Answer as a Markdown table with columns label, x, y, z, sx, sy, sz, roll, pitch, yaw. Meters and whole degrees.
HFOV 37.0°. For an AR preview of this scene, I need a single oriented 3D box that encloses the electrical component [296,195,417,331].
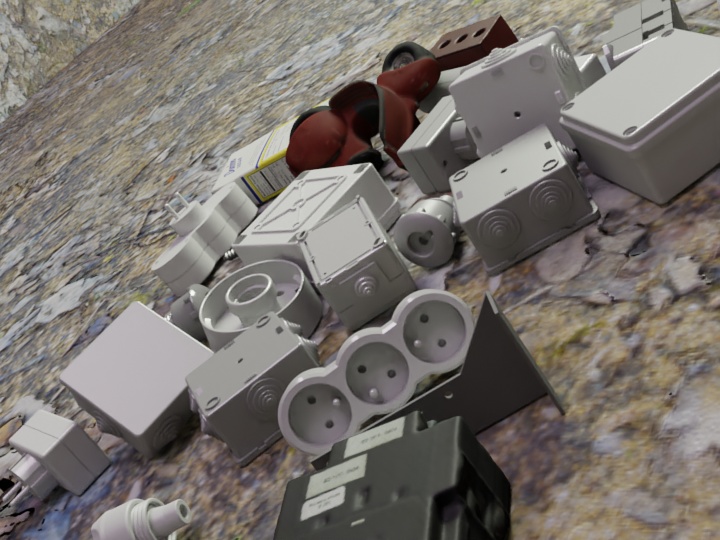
| label | x | y | z | sx | sy | sz | roll | pitch | yaw |
| --- | --- | --- | --- | --- | --- | --- | --- | --- | --- |
| electrical component | 0.000 | 0.000 | 0.817 | 0.062 | 0.061 | 0.096 | -32 | 33 | 4 |

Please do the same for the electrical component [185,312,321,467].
| label | x | y | z | sx | sy | sz | roll | pitch | yaw |
| --- | --- | --- | --- | --- | --- | --- | --- | --- | --- |
| electrical component | -0.074 | 0.082 | 0.774 | 0.100 | 0.048 | 0.100 | -38 | 23 | -7 |

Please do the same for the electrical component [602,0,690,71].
| label | x | y | z | sx | sy | sz | roll | pitch | yaw |
| --- | --- | --- | --- | --- | --- | --- | --- | --- | --- |
| electrical component | 0.225 | -0.170 | 0.836 | 0.056 | 0.050 | 0.089 | -23 | 28 | 27 |

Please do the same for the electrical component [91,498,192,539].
| label | x | y | z | sx | sy | sz | roll | pitch | yaw |
| --- | --- | --- | --- | --- | --- | --- | --- | --- | --- |
| electrical component | -0.140 | 0.170 | 0.703 | 0.062 | 0.043 | 0.043 | -27 | 25 | 15 |

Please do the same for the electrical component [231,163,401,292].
| label | x | y | z | sx | sy | sz | roll | pitch | yaw |
| --- | --- | --- | --- | --- | --- | --- | --- | --- | --- |
| electrical component | -0.038 | -0.036 | 0.930 | 0.109 | 0.056 | 0.108 | 0 | 42 | 53 |

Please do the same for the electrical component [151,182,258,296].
| label | x | y | z | sx | sy | sz | roll | pitch | yaw |
| --- | --- | --- | --- | --- | --- | --- | --- | --- | --- |
| electrical component | -0.167 | -0.045 | 1.086 | 0.052 | 0.073 | 0.138 | -21 | 27 | 45 |

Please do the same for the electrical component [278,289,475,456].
| label | x | y | z | sx | sy | sz | roll | pitch | yaw |
| --- | --- | --- | --- | --- | --- | --- | --- | --- | --- |
| electrical component | 0.010 | 0.063 | 0.693 | 0.138 | 0.052 | 0.074 | -36 | 0 | -1 |

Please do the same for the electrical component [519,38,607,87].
| label | x | y | z | sx | sy | sz | roll | pitch | yaw |
| --- | --- | --- | --- | --- | --- | --- | --- | --- | --- |
| electrical component | 0.155 | -0.158 | 0.873 | 0.066 | 0.076 | 0.047 | 0 | 42 | 53 |

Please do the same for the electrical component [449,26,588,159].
| label | x | y | z | sx | sy | sz | roll | pitch | yaw |
| --- | --- | --- | --- | --- | --- | --- | --- | --- | --- |
| electrical component | 0.127 | -0.126 | 0.829 | 0.100 | 0.099 | 0.048 | -20 | 15 | 31 |

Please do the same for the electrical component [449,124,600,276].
| label | x | y | z | sx | sy | sz | roll | pitch | yaw |
| --- | --- | --- | --- | --- | --- | --- | --- | --- | --- |
| electrical component | 0.114 | -0.053 | 0.771 | 0.100 | 0.048 | 0.099 | -30 | 25 | 13 |

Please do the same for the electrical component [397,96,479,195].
| label | x | y | z | sx | sy | sz | roll | pitch | yaw |
| --- | --- | --- | --- | --- | --- | --- | --- | --- | --- |
| electrical component | 0.089 | -0.111 | 0.912 | 0.076 | 0.047 | 0.083 | -6 | 37 | 48 |

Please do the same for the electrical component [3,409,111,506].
| label | x | y | z | sx | sy | sz | roll | pitch | yaw |
| --- | --- | --- | --- | --- | --- | --- | --- | --- | --- |
| electrical component | -0.257 | 0.160 | 0.868 | 0.075 | 0.047 | 0.083 | -48 | 27 | -25 |

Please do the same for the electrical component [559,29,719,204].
| label | x | y | z | sx | sy | sz | roll | pitch | yaw |
| --- | --- | --- | --- | --- | --- | --- | --- | --- | --- |
| electrical component | 0.210 | -0.107 | 0.734 | 0.109 | 0.056 | 0.108 | -36 | 24 | -2 |

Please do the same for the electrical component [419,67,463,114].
| label | x | y | z | sx | sy | sz | roll | pitch | yaw |
| --- | --- | --- | --- | --- | --- | --- | --- | --- | --- |
| electrical component | 0.083 | -0.168 | 1.028 | 0.081 | 0.043 | 0.043 | -1 | 41 | 52 |

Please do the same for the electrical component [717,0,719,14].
| label | x | y | z | sx | sy | sz | roll | pitch | yaw |
| --- | --- | --- | --- | --- | --- | --- | --- | --- | --- |
| electrical component | 0.298 | -0.198 | 0.785 | 0.057 | 0.058 | 0.078 | -12 | 33 | 37 |

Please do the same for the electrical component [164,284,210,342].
| label | x | y | z | sx | sy | sz | roll | pitch | yaw |
| --- | --- | --- | --- | --- | --- | --- | --- | --- | --- |
| electrical component | -0.151 | 0.046 | 0.945 | 0.062 | 0.048 | 0.048 | -35 | 23 | 17 |

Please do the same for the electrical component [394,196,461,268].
| label | x | y | z | sx | sy | sz | roll | pitch | yaw |
| --- | --- | --- | --- | --- | --- | --- | --- | --- | --- |
| electrical component | 0.057 | -0.035 | 0.820 | 0.048 | 0.048 | 0.062 | -17 | 23 | 35 |

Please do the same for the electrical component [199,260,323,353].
| label | x | y | z | sx | sy | sz | roll | pitch | yaw |
| --- | --- | --- | --- | --- | --- | --- | --- | --- | --- |
| electrical component | -0.079 | 0.039 | 0.865 | 0.099 | 0.064 | 0.099 | -16 | 33 | 11 |

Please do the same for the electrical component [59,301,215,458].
| label | x | y | z | sx | sy | sz | roll | pitch | yaw |
| --- | --- | --- | --- | --- | --- | --- | --- | --- | --- |
| electrical component | -0.169 | 0.087 | 0.840 | 0.100 | 0.048 | 0.099 | 31 | 62 | 22 |
